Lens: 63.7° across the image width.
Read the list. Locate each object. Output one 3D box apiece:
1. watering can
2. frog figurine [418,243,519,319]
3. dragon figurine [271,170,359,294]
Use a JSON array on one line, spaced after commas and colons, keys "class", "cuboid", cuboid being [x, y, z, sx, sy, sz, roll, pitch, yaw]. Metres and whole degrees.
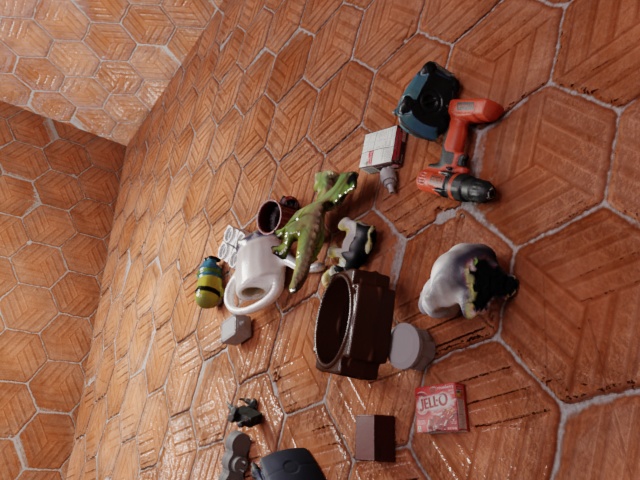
[{"class": "watering can", "cuboid": [-0.128, 0.067, 1.362, 0.344, 0.103, 0.230, -29, 49, 27]}, {"class": "frog figurine", "cuboid": [0.219, 0.067, 0.849, 0.139, 0.121, 0.159, -45, 16, -22]}, {"class": "dragon figurine", "cuboid": [0.004, -0.059, 1.164, 0.240, 0.121, 0.418, -55, 17, 18]}]
